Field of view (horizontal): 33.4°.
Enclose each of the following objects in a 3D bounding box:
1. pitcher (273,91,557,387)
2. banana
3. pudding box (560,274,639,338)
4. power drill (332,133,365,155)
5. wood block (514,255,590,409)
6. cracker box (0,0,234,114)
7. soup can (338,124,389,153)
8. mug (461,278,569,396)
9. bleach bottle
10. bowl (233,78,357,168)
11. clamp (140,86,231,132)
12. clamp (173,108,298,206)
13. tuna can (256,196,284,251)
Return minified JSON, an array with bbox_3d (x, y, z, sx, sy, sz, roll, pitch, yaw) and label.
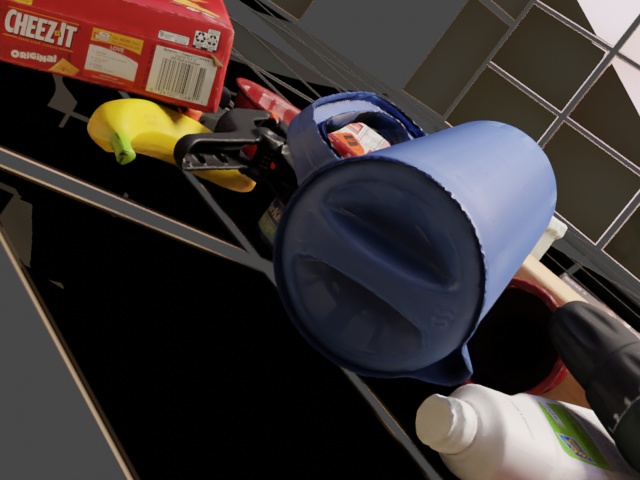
[{"bbox_3d":[0.074,-0.019,0.710,0.145,0.149,0.242,15,20,21],"label":"pitcher"},{"bbox_3d":[-0.111,-0.067,0.765,0.070,0.037,0.197,57,18,14],"label":"banana"},{"bbox_3d":[0.256,0.099,1.059,0.114,0.039,0.089,40,50,20],"label":"pudding box"},{"bbox_3d":[0.074,-0.036,1.120,0.188,0.057,0.184,40,11,7],"label":"power drill"},{"bbox_3d":[0.181,0.077,0.905,0.206,0.091,0.090,44,13,28],"label":"wood block"},{"bbox_3d":[-0.157,-0.172,0.826,0.164,0.072,0.214,13,19,-13],"label":"cracker box"},{"bbox_3d":[0.050,-0.092,1.234,0.102,0.068,0.068,37,12,1],"label":"soup can"},{"bbox_3d":[0.161,0.078,0.812,0.081,0.117,0.093,22,62,-66],"label":"mug"},{"bbox_3d":[0.149,0.136,0.663,0.250,0.068,0.103,25,17,-37],"label":"bleach bottle"},{"bbox_3d":[-0.028,-0.087,1.018,0.162,0.055,0.162,35,12,-9],"label":"bowl"},{"bbox_3d":[-0.142,-0.144,0.957,0.164,0.036,0.210,32,13,-20],"label":"clamp"},{"bbox_3d":[-0.034,-0.054,0.773,0.120,0.039,0.171,36,21,-4],"label":"clamp"},{"bbox_3d":[-0.005,0.001,0.800,0.086,0.034,0.086,35,12,-9],"label":"tuna can"}]
